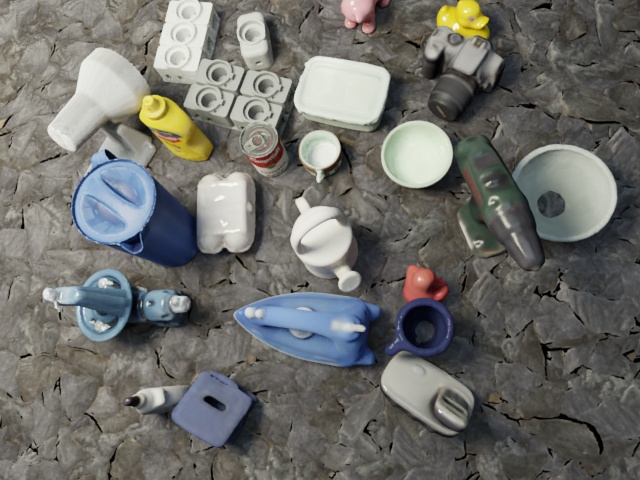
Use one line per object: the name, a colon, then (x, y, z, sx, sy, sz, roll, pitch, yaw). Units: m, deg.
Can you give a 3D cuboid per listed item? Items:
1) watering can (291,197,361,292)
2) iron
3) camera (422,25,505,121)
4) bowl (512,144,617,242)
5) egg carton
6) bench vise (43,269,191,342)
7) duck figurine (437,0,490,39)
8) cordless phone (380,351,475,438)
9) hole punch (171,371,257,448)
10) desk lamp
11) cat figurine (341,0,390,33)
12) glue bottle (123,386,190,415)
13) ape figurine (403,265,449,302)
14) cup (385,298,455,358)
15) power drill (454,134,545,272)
watering can: (0.010, 0.002, 0.926, 0.172, 0.194, 0.101, 36, 83, 15)
iron: (-0.035, 0.134, 0.927, 0.258, 0.141, 0.119, 6, 77, 10)
camera: (0.236, -0.293, 1.016, 0.143, 0.101, 0.137, 32, 82, 14)
bowl: (0.394, -0.069, 0.951, 0.167, 0.075, 0.167, -2, 76, 8)
egg carton: (-0.167, -0.049, 1.028, 0.107, 0.069, 0.150, -5, 76, 7)
bench vise: (-0.328, 0.092, 0.938, 0.207, 0.220, 0.121, -19, 74, 3)
duck figurine: (0.264, -0.406, 1.047, 0.104, 0.086, 0.077, 35, 83, 15)
cordless phone: (0.160, 0.230, 0.852, 0.147, 0.185, 0.094, 29, 82, 14)
hole punch: (-0.172, 0.273, 0.938, 0.108, 0.091, 0.101, 26, 81, 14)
desk lamp: (-0.378, -0.204, 1.022, 0.117, 0.214, 0.203, 25, 81, 13)
cat figurine: (0.080, -0.450, 1.068, 0.067, 0.118, 0.128, 22, 80, 13)
glue bottle: (-0.267, 0.255, 0.913, 0.078, 0.173, 0.037, -18, 74, 4)
ape figurine: (0.170, 0.072, 0.939, 0.076, 0.092, 0.077, -33, 74, -1)
cup: (0.156, 0.152, 0.919, 0.118, 0.095, 0.091, -35, 74, -1)
power drill: (0.272, -0.041, 0.892, 0.075, 0.208, 0.229, -21, 74, 3)
